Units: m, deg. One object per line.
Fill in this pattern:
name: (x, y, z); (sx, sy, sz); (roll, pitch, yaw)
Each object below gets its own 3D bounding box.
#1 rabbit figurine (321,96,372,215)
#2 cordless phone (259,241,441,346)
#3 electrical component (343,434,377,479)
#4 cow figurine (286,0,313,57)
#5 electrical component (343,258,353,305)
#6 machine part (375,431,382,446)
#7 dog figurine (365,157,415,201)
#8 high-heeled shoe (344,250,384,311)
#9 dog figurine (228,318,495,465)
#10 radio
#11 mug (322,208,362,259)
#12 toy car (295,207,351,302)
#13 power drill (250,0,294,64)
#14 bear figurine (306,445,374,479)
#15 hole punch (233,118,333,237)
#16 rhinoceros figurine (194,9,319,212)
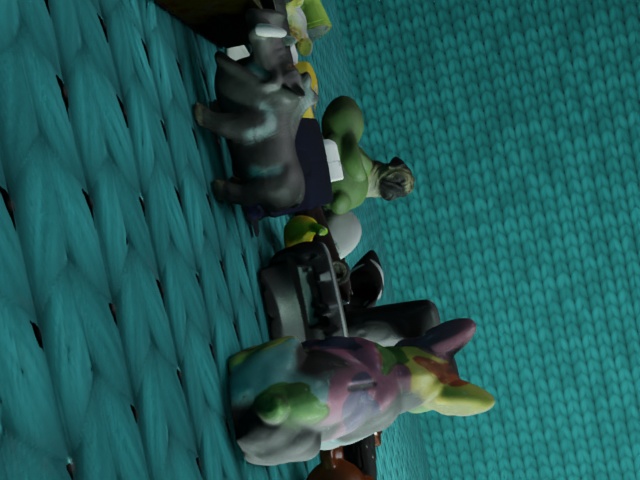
rabbit figurine: (0.024, -0.138, 0.857); (0.159, 0.121, 0.170); (-79, 173, -59)
cordless phone: (0.035, 0.066, 0.605); (0.088, 0.184, 0.146); (-14, 93, -75)
electrical component: (0.043, 0.286, 0.766); (0.114, 0.058, 0.134); (70, 14, -48)
cow figurine: (-0.059, -0.400, 0.914); (0.098, 0.068, 0.167); (-95, 173, -59)
electrical component: (0.022, 0.073, 0.906); (0.119, 0.048, 0.074); (-7, 85, -81)
machine part: (0.068, 0.266, 0.921); (0.179, 0.056, 0.179); (-12, 91, -81)
dog figurine: (0.073, -0.149, 1.019); (0.121, 0.191, 0.172); (-81, 156, -63)
high-heeled shoe: (0.076, 0.090, 1.019); (0.145, 0.086, 0.249); (86, 14, -54)
dog figurine: (0.045, 0.132, 0.498); (0.191, 0.219, 0.108); (52, 26, -70)
radio: (-0.107, -0.274, 0.508); (0.229, 0.073, 0.131); (-35, 114, -79)
mug: (0.016, -0.012, 0.891); (0.109, 0.081, 0.107); (59, 21, -12)
toy car: (-0.002, -0.002, 0.790); (0.089, 0.053, 0.202); (88, -17, -73)
power drill: (-0.078, -0.348, 0.764); (0.207, 0.086, 0.231); (-75, 150, -52)
bear figurine: (0.054, 0.311, 0.606); (0.195, 0.132, 0.120); (77, 26, -46)
hole punch: (-0.044, -0.083, 0.617); (0.116, 0.092, 0.142); (-35, 117, -75)
rhinoceros figurine: (-0.057, -0.120, 0.516); (0.073, 0.112, 0.190); (-38, 124, -76)
